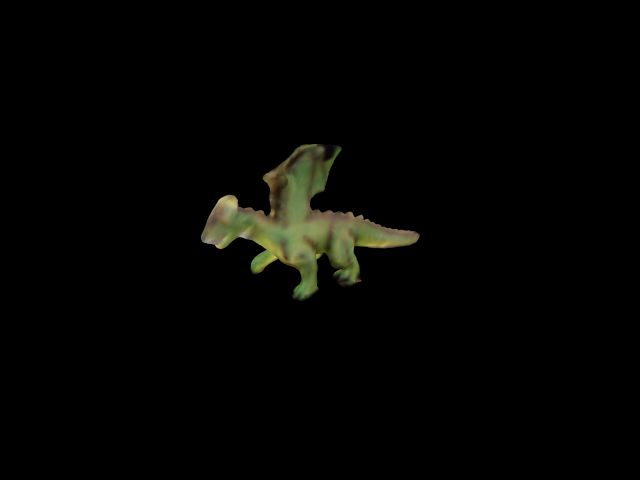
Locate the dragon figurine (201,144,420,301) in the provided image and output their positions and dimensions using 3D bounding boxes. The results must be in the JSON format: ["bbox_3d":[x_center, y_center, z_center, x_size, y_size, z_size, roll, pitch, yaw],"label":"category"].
[{"bbox_3d":[0.003,-0.043,0.850,0.413,0.237,0.124,-18,37,-24],"label":"dragon figurine"}]
